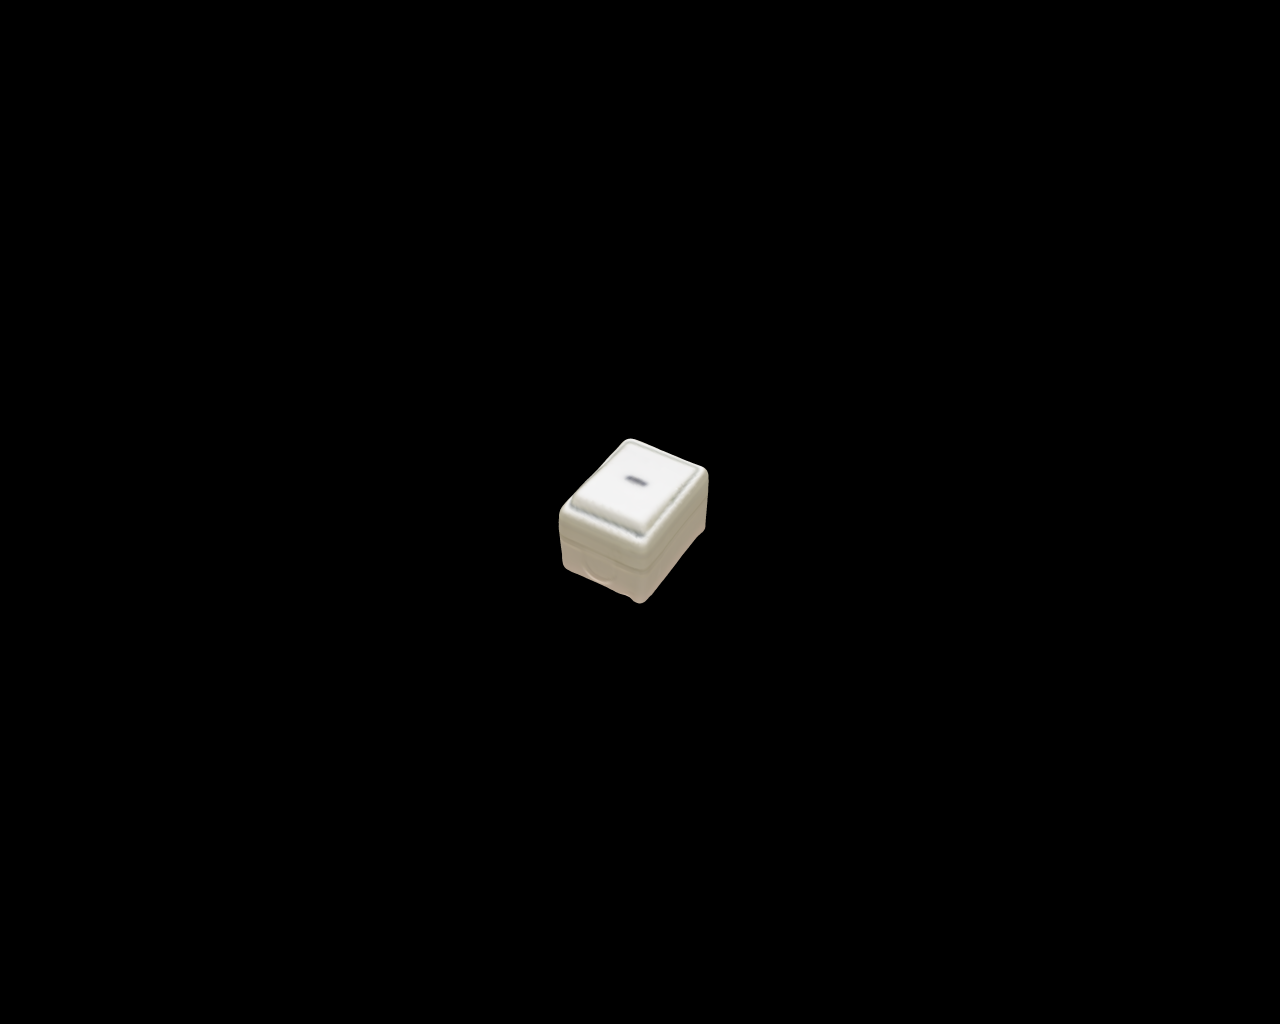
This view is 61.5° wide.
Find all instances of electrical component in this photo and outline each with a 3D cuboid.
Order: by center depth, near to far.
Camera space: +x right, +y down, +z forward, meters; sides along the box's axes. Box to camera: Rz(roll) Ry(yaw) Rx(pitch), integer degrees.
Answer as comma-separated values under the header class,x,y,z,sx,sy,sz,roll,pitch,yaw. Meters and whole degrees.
class,x,y,z,sx,sy,sz,roll,pitch,yaw
electrical component,0.001,-0.003,0.650,0.062,0.061,0.096,24,50,22
